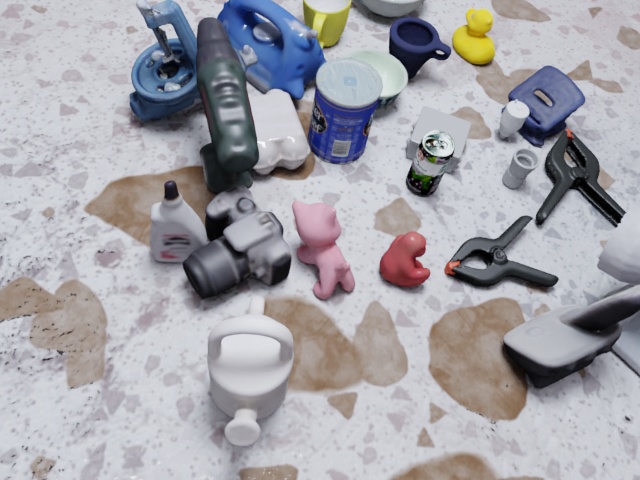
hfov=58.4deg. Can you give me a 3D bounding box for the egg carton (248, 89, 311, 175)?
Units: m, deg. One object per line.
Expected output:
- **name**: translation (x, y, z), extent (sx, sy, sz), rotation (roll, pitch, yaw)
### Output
- **egg carton**: translation (-0.083, -0.178, 0.932), extent (0.107, 0.069, 0.150), rotation (-13, 62, -15)

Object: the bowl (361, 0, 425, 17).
- **bowl**: translation (0.141, -0.506, 1.158), extent (0.167, 0.075, 0.167), rotation (4, 59, -6)

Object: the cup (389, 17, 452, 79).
- **cup**: translation (0.176, -0.339, 1.051), extent (0.117, 0.095, 0.092), rotation (23, 59, 6)

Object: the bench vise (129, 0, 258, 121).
- **bench vise**: translation (-0.207, -0.295, 0.895), extent (0.208, 0.220, 0.121), rotation (-35, 69, -25)

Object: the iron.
- **iron**: translation (-0.097, -0.364, 0.999), extent (0.258, 0.141, 0.119), rotation (39, 62, 15)

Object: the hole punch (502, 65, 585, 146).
- **hole punch**: translation (0.400, -0.243, 1.028), extent (0.101, 0.091, 0.108), rotation (-28, 67, -22)

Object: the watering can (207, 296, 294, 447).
- **watering can**: translation (-0.079, 0.145, 0.665), extent (0.101, 0.194, 0.172), rotation (-14, 62, -16)

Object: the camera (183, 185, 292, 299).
- **camera**: translation (-0.126, 0.007, 0.796), extent (0.137, 0.101, 0.143), rotation (-30, 68, -23)

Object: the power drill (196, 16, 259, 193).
- **power drill**: translation (-0.141, -0.173, 0.838), extent (0.076, 0.208, 0.229), rotation (-11, 61, -14)

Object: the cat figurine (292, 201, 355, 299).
- **cat figurine**: translation (0.007, 0.003, 0.808), extent (0.067, 0.118, 0.127), rotation (-21, 64, -19)

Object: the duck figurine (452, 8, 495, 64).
- **duck figurine**: translation (0.309, -0.404, 1.114), extent (0.078, 0.086, 0.104), rotation (-17, 63, -17)

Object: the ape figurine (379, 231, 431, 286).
- **ape figurine**: translation (0.128, 0.021, 0.829), extent (0.076, 0.092, 0.077), rotation (-3, 60, -10)

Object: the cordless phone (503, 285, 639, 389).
- **cordless phone**: translation (0.340, 0.112, 0.751), extent (0.148, 0.185, 0.094), rotation (-23, 65, -20)

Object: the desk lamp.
- **desk lamp**: translation (0.462, 0.064, 0.780), extent (0.118, 0.213, 0.203), rotation (-35, 69, -25)

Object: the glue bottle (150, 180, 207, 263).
- **glue bottle**: translation (-0.193, -0.025, 0.763), extent (0.078, 0.173, 0.037), rotation (-5, 60, -11)
